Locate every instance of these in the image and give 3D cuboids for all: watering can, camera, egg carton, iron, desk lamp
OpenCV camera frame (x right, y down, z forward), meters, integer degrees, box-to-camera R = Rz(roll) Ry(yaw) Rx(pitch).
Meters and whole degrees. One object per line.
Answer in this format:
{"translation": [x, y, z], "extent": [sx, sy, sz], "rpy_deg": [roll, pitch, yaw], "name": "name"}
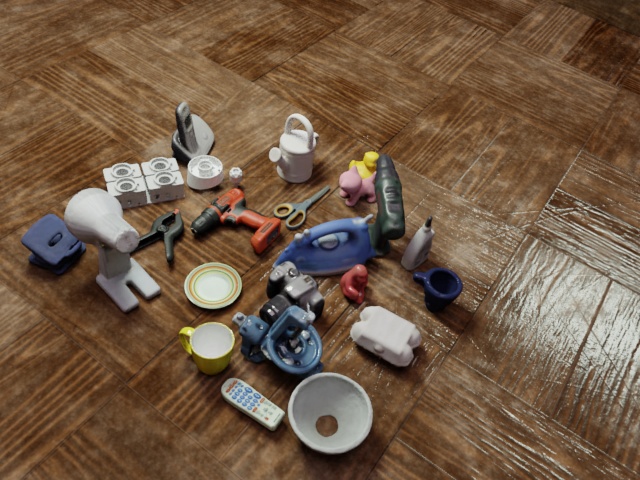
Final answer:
{"translation": [-0.065, -0.254, 1.572], "extent": [0.101, 0.194, 0.173], "rpy_deg": [20, 49, 8], "name": "watering can"}
{"translation": [-0.078, 0.131, 1.297], "extent": [0.137, 0.101, 0.143], "rpy_deg": [-32, 61, -31], "name": "camera"}
{"translation": [0.147, 0.217, 1.283], "extent": [0.150, 0.069, 0.107], "rpy_deg": [26, 50, 13], "name": "egg carton"}
{"translation": [0.013, 0.005, 1.396], "extent": [0.259, 0.141, 0.118], "rpy_deg": [-11, 52, -19], "name": "iron"}
{"translation": [-0.450, 0.015, 1.257], "extent": [0.202, 0.213, 0.118], "rpy_deg": [39, 54, 23], "name": "desk lamp"}

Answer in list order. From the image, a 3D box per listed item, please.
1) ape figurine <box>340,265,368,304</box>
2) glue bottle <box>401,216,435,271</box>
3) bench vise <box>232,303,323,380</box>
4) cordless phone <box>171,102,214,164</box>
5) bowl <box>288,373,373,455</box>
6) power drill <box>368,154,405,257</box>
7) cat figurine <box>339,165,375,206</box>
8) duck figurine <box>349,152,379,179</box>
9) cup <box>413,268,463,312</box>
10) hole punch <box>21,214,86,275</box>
{"translation": [0.088, 0.095, 1.363], "extent": [0.078, 0.092, 0.076], "rpy_deg": [-32, 61, -31], "name": "ape figurine"}
{"translation": [0.253, 0.001, 1.420], "extent": [0.078, 0.173, 0.037], "rpy_deg": [-30, 60, -30], "name": "glue bottle"}
{"translation": [-0.085, 0.197, 1.159], "extent": [0.207, 0.220, 0.121], "rpy_deg": [11, 48, 0], "name": "bench vise"}
{"translation": [-0.353, -0.315, 1.580], "extent": [0.094, 0.185, 0.147], "rpy_deg": [13, 48, 2], "name": "cordless phone"}
{"translation": [0.017, 0.354, 1.137], "extent": [0.167, 0.075, 0.167], "rpy_deg": [5, 49, -6], "name": "bowl"}
{"translation": [0.158, -0.070, 1.442], "extent": [0.076, 0.208, 0.229], "rpy_deg": [0, 49, -10], "name": "power drill"}
{"translation": [0.102, -0.155, 1.566], "extent": [0.128, 0.118, 0.067], "rpy_deg": [-15, 53, -21], "name": "cat figurine"}
{"translation": [0.139, -0.217, 1.648], "extent": [0.104, 0.086, 0.077], "rpy_deg": [14, 48, 3], "name": "duck figurine"}
{"translation": [0.271, 0.123, 1.369], "extent": [0.117, 0.095, 0.092], "rpy_deg": [18, 49, 6], "name": "cup"}
{"translation": [-0.609, 0.007, 1.318], "extent": [0.101, 0.091, 0.109], "rpy_deg": [22, 49, 9], "name": "hole punch"}
